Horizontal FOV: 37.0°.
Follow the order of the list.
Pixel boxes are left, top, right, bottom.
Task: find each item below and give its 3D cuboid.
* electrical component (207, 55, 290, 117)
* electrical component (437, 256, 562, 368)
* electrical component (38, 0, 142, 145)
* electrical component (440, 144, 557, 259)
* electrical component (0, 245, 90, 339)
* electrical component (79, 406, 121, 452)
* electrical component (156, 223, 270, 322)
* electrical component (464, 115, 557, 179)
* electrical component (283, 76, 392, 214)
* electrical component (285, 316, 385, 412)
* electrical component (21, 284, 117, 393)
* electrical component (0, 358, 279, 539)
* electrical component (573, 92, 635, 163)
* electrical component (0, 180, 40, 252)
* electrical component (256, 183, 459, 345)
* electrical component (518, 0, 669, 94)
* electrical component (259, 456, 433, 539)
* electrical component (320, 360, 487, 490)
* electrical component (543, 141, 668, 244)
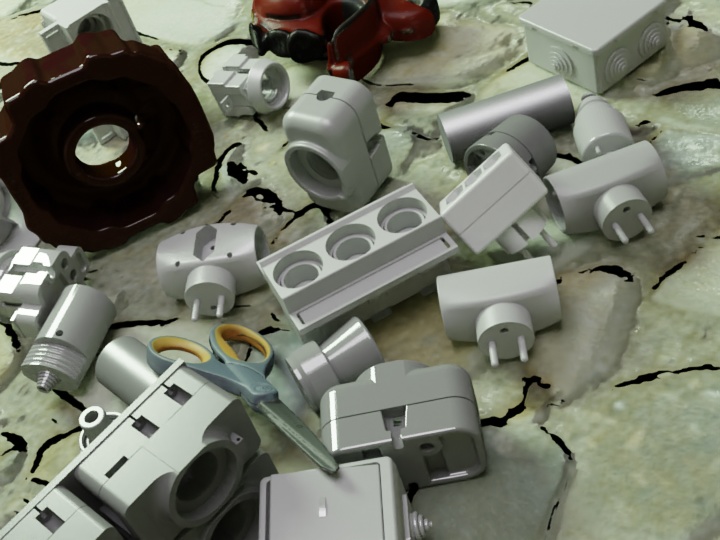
[{"bbox_3d":[-0.096,-0.164,0.958,0.055,0.048,0.066,8,50,35],"label":"electrical component"},{"bbox_3d":[0.094,0.032,0.706,0.077,0.044,0.079,-11,45,8],"label":"electrical component"},{"bbox_3d":[-0.234,-0.186,0.970,0.079,0.121,0.063,-39,46,-19],"label":"electrical component"},{"bbox_3d":[0.105,-0.037,0.753,0.066,0.076,0.047,-42,8,12],"label":"electrical component"},{"bbox_3d":[-0.253,0.015,0.828,0.057,0.058,0.078,5,50,19],"label":"electrical component"},{"bbox_3d":[-0.162,0.113,0.698,0.043,0.062,0.043,-9,45,10],"label":"electrical component"},{"bbox_3d":[-0.110,0.007,0.798,0.077,0.043,0.079,-9,45,10],"label":"electrical component"},{"bbox_3d":[0.114,-0.083,0.804,0.055,0.055,0.047,26,56,36],"label":"electrical component"},{"bbox_3d":[-0.019,-0.092,0.826,0.054,0.095,0.059,16,54,31],"label":"electrical component"},{"bbox_3d":[-0.016,0.063,0.712,0.055,0.045,0.045,-29,45,-9],"label":"electrical component"},{"bbox_3d":[-0.214,0.055,0.786,0.043,0.043,0.081,2,48,20],"label":"electrical component"},{"bbox_3d":[-0.132,0.158,0.614,0.060,0.105,0.186,26,59,35],"label":"electrical component"},{"bbox_3d":[0.181,-0.107,0.813,0.040,0.040,0.078,-12,45,7],"label":"electrical component"},{"bbox_3d":[-0.317,-0.056,0.892,0.064,0.099,0.099,3,48,29],"label":"electrical component"},{"bbox_3d":[0.000,0.000,0.754,0.121,0.063,0.078,-28,45,-9],"label":"electrical component"},{"bbox_3d":[0.195,-0.198,0.891,0.100,0.048,0.100,-37,47,-18],"label":"electrical component"},{"bbox_3d":[-0.007,0.148,0.614,0.096,0.061,0.061,-11,45,8],"label":"electrical component"},{"bbox_3d":[0.025,0.095,0.659,0.095,0.053,0.059,-12,45,7],"label":"electrical component"},{"bbox_3d":[0.179,-0.047,0.753,0.077,0.044,0.079,-20,45,-1],"label":"electrical component"}]
